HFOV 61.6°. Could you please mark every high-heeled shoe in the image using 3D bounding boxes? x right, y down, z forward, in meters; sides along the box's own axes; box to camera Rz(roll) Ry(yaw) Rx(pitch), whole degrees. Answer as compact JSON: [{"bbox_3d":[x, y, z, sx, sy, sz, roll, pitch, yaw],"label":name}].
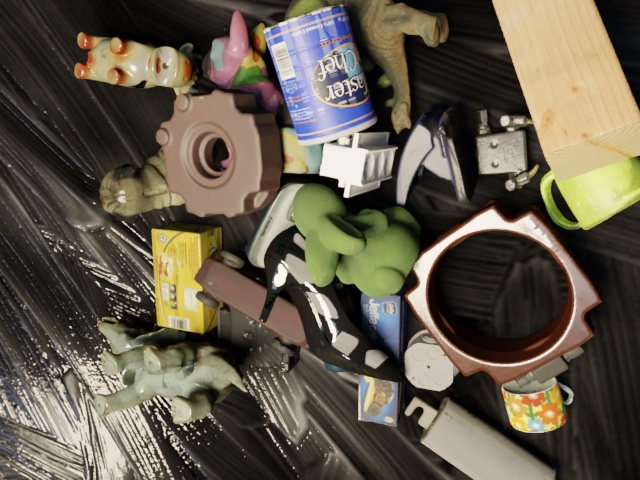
[{"bbox_3d":[0.026,0.089,0.737,0.248,0.145,0.086,30,158,-15],"label":"high-heeled shoe"}]

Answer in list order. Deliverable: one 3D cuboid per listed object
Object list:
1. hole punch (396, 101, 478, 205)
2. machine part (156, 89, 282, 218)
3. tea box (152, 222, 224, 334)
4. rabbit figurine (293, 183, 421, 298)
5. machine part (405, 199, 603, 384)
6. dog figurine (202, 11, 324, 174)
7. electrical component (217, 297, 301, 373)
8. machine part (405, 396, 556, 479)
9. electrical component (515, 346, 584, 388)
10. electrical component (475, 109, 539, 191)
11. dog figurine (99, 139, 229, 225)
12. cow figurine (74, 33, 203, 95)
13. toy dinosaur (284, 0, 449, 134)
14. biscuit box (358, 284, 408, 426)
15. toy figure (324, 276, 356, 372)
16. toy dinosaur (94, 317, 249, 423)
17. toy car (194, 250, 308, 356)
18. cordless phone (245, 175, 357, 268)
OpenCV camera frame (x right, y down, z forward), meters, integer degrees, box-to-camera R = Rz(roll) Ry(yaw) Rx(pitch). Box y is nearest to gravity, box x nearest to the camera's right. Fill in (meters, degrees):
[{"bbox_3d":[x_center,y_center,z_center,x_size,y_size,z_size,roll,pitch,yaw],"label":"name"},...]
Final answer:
[{"bbox_3d":[0.140,-0.108,0.672,0.092,0.142,0.115,-4,111,28],"label":"hole punch"},{"bbox_3d":[-0.132,-0.112,0.705,0.180,0.056,0.179,7,105,26],"label":"machine part"},{"bbox_3d":[-0.217,0.060,0.890,0.098,0.068,0.169,8,103,21],"label":"tea box"},{"bbox_3d":[0.029,0.002,0.690,0.170,0.159,0.121,36,118,-5],"label":"rabbit figurine"},{"bbox_3d":[0.231,0.064,0.692,0.201,0.087,0.201,-39,84,25],"label":"machine part"},{"bbox_3d":[-0.076,-0.202,0.755,0.192,0.108,0.219,4,100,23],"label":"dog figurine"},{"bbox_3d":[-0.100,0.144,0.866,0.134,0.058,0.114,5,101,21],"label":"electrical component"},{"bbox_3d":[0.231,0.297,0.748,0.243,0.079,0.079,33,112,14],"label":"machine part"},{"bbox_3d":[0.294,0.156,0.696,0.094,0.063,0.021,-39,88,16],"label":"electrical component"},{"bbox_3d":[0.234,-0.113,0.673,0.078,0.045,0.102,3,103,21],"label":"electrical component"},{"bbox_3d":[-0.219,-0.114,0.786,0.121,0.190,0.172,26,109,16],"label":"dog figurine"},{"bbox_3d":[-0.269,-0.266,0.825,0.195,0.127,0.085,17,108,34],"label":"cow figurine"},{"bbox_3d":[0.036,-0.362,0.670,0.199,0.105,0.470,-10,98,25],"label":"toy dinosaur"},{"bbox_3d":[0.093,0.164,0.785,0.059,0.063,0.202,4,103,20],"label":"biscuit box"},{"bbox_3d":[0.024,0.119,0.808,0.064,0.058,0.154,-1,97,17],"label":"toy figure"},{"bbox_3d":[-0.211,0.202,0.837,0.405,0.192,0.131,0,97,33],"label":"toy dinosaur"},{"bbox_3d":[-0.093,0.091,0.796,0.202,0.053,0.089,28,85,13],"label":"toy car"},{"bbox_3d":[-0.002,-0.002,0.788,0.184,0.089,0.146,26,111,-4],"label":"cordless phone"}]
